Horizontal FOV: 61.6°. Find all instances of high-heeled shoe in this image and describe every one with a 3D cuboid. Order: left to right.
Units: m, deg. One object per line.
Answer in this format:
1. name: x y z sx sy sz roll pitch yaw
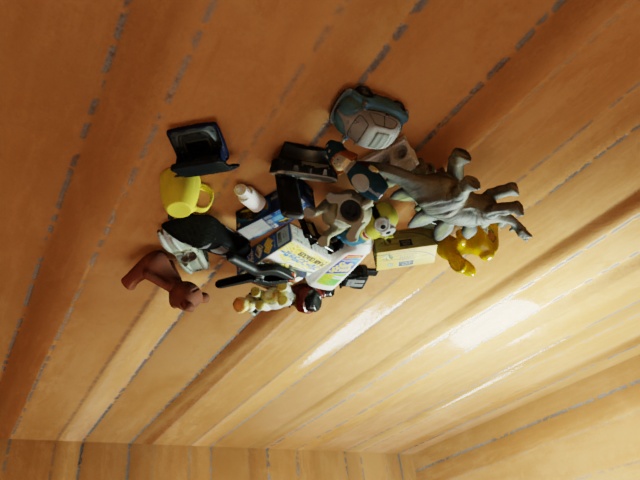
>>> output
1. high-heeled shoe: -0.285 -0.004 1.356 0.248 0.086 0.145 16 165 -24

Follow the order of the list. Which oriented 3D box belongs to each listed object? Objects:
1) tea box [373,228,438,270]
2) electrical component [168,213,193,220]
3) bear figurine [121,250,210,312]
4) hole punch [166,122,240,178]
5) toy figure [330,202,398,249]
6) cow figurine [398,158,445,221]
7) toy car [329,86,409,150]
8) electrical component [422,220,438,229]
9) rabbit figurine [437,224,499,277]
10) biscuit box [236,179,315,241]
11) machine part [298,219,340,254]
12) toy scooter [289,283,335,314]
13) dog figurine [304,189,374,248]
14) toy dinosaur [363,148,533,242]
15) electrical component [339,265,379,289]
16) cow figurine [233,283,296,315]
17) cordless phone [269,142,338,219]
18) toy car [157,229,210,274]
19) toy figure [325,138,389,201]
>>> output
1. tea box: 0.235 0.024 1.500 0.170 0.068 0.098 -10 145 1
2. electrical component: -0.334 -0.077 1.284 0.063 0.021 0.094 6 143 -18
3. bear figurine: -0.400 0.125 1.415 0.196 0.120 0.132 48 116 -1
4. hole punch: -0.250 -0.182 1.114 0.142 0.092 0.115 -12 174 1
5. toy figure: 0.113 -0.038 1.380 0.180 0.089 0.082 -19 161 30
6. cow figurine: 0.249 -0.119 1.287 0.127 0.086 0.194 -22 138 5
7. toy car: 0.104 -0.231 1.085 0.161 0.103 0.109 12 141 -23
8. electrical component: 0.299 -0.058 1.422 0.102 0.045 0.078 11 169 -20
9. rabbit figurine: 0.398 0.018 1.477 0.173 0.162 0.122 -14 161 39
10. biscuit box: -0.109 -0.072 1.301 0.203 0.063 0.059 -25 141 22
11. machine part: -0.003 -0.004 1.405 0.039 0.084 0.138 -45 134 13
12. toy scooter: -0.046 0.170 1.612 0.135 0.075 0.184 -1 -170 24
13. dog figurine: 0.073 -0.073 1.251 0.172 0.190 0.121 -10 103 28
14. toy dinosaur: 0.268 -0.093 1.164 0.471 0.105 0.198 27 136 -17
15. electrical component: 0.120 0.112 1.620 0.119 0.048 0.074 6 143 -16
16. cow figurine: -0.156 0.169 1.512 0.167 0.068 0.098 -13 164 10
17. cordless phone: -0.029 -0.114 1.152 0.146 0.184 0.088 6 138 -19
18. toy car: -0.350 0.023 1.392 0.074 0.056 0.201 -13 145 7
19. toy figure: 0.069 -0.143 1.082 0.154 0.058 0.064 41 99 0
